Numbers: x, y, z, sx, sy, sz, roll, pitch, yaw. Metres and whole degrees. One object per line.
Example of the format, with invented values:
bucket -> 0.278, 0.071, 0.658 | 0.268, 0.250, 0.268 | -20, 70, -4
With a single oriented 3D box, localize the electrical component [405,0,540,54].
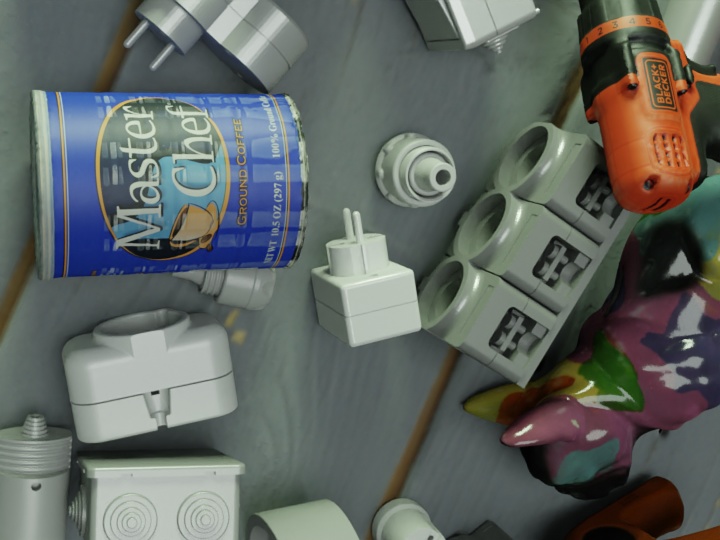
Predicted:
electrical component -> 0.060, -0.173, 0.658 | 0.061, 0.062, 0.096 | -28, 108, -12

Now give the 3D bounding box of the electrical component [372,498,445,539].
electrical component -> 0.034, 0.180, 0.722 | 0.040, 0.046, 0.040 | -3, 101, -18

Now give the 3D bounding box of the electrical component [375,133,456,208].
electrical component -> 0.040, -0.060, 0.672 | 0.048, 0.062, 0.048 | -3, 101, -18

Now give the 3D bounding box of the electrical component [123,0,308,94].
electrical component -> -0.102, -0.148, 0.612 | 0.138, 0.052, 0.073 | 42, 85, -22

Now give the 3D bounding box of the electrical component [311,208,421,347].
electrical component -> 0.000, 0.000, 0.668 | 0.047, 0.066, 0.076 | -13, 103, -17

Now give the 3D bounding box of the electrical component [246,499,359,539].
electrical component -> -0.024, 0.197, 0.676 | 0.060, 0.108, 0.108 | -13, 104, -23

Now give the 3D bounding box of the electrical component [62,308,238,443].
electrical component -> -0.126, 0.059, 0.642 | 0.095, 0.054, 0.059 | -11, 103, -17

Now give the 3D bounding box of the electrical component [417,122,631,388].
electrical component -> 0.101, -0.014, 0.686 | 0.062, 0.089, 0.150 | 32, 89, -21

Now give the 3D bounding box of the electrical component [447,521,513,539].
electrical component -> 0.093, 0.234, 0.696 | 0.089, 0.150, 0.061 | -36, 110, -9

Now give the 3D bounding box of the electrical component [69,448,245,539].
electrical component -> -0.120, 0.135, 0.635 | 0.100, 0.100, 0.048 | 2, 86, -19

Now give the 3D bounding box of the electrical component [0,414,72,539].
electrical component -> -0.194, 0.125, 0.636 | 0.043, 0.043, 0.081 | 3, 99, -19

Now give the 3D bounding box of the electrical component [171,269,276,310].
electrical component -> -0.084, 0.004, 0.656 | 0.061, 0.035, 0.035 | 11, 96, -18
